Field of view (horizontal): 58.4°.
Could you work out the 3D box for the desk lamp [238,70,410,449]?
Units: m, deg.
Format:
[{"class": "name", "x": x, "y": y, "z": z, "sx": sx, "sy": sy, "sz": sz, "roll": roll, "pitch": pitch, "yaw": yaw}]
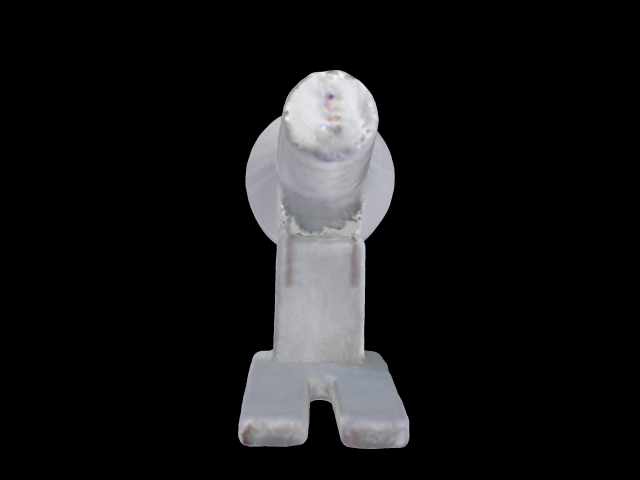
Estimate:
[{"class": "desk lamp", "x": 0.004, "y": 0.001, "z": 0.400, "sx": 0.118, "sy": 0.213, "sz": 0.203, "roll": 0, "pitch": 7, "yaw": -3}]
